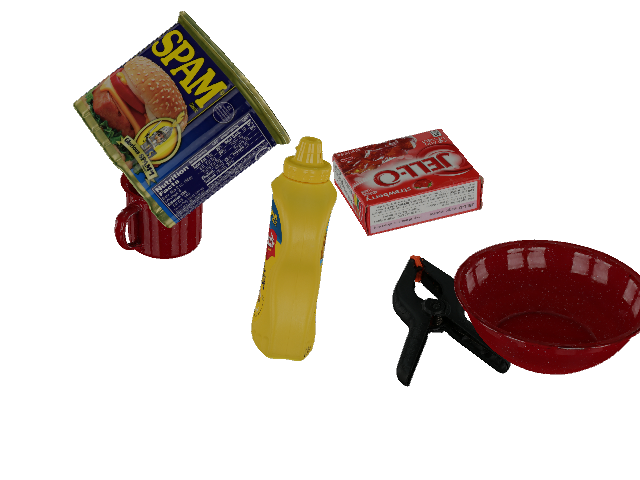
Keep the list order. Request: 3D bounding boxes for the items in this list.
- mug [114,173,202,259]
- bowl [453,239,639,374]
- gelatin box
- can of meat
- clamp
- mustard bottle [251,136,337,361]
[{"bbox_3d":[-0.178,-0.028,1.166,0.093,0.081,0.117,25,40,26],"label":"mug"},{"bbox_3d":[0.189,0.062,0.884,0.162,0.055,0.162,0,31,0],"label":"bowl"},{"bbox_3d":[0.061,-0.043,0.762,0.089,0.030,0.073,-14,37,-11],"label":"gelatin box"},{"bbox_3d":[-0.080,-0.068,0.598,0.102,0.084,0.057,50,-2,39],"label":"can of meat"},{"bbox_3d":[0.133,0.085,1.142,0.120,0.171,0.039,4,-44,-9],"label":"clamp"},{"bbox_3d":[-0.021,0.003,0.939,0.058,0.192,0.096,7,21,-6],"label":"mustard bottle"}]
